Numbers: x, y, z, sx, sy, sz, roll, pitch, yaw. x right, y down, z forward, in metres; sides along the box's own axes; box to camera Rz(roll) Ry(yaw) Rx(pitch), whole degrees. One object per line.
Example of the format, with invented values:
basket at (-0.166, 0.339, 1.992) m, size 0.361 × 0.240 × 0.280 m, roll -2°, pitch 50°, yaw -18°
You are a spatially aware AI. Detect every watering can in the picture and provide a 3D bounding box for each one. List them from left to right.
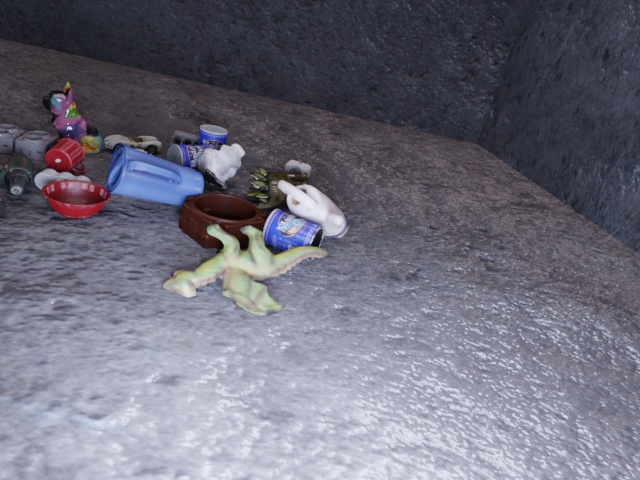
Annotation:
watering can at (0.005, -0.075, 1.481) m, size 0.221 × 0.104 × 0.352 m, roll 37°, pitch 0°, yaw -43°

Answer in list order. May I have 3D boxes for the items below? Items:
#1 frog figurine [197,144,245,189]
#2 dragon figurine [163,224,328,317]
frog figurine at (-0.335, -0.266, 1.738) m, size 0.135 × 0.162 × 0.122 m, roll 39°, pitch -26°, yaw -32°
dragon figurine at (-0.147, 0.085, 1.190) m, size 0.410 × 0.119 × 0.248 m, roll 4°, pitch 42°, yaw -19°
